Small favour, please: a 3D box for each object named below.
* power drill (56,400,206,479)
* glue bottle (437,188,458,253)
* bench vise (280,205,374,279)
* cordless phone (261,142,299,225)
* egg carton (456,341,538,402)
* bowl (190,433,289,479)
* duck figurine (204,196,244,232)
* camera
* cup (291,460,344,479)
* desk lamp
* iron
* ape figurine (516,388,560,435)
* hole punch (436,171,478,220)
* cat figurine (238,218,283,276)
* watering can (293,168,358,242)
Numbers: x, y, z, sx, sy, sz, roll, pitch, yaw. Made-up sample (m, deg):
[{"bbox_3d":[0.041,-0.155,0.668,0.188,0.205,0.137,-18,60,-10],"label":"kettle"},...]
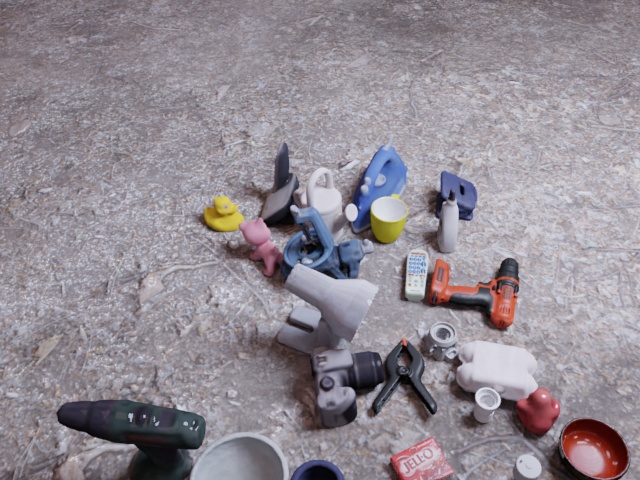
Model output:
[{"bbox_3d":[-0.300,0.339,0.964,0.229,0.209,0.075,0,46,4],"label":"power drill"},{"bbox_3d":[0.300,-0.053,1.332,0.037,0.173,0.078,-4,46,0],"label":"glue bottle"},{"bbox_3d":[0.008,-0.003,1.271,0.207,0.220,0.121,-16,47,-11],"label":"bench vise"},{"bbox_3d":[-0.104,-0.141,1.436,0.094,0.185,0.147,2,46,6],"label":"cordless phone"},{"bbox_3d":[0.340,0.254,1.102,0.150,0.069,0.107,8,47,11],"label":"egg carton"},{"bbox_3d":[-0.131,0.419,0.969,0.167,0.075,0.167,-2,46,2],"label":"bowl"},{"bbox_3d":[-0.248,-0.075,1.451,0.104,0.086,0.077,11,47,14],"label":"duck figurine"},{"bbox_3d":[0.054,0.262,1.091,0.137,0.101,0.143,-8,46,-4],"label":"camera"},{"bbox_3d":[0.007,0.430,0.935,0.092,0.095,0.117,-35,53,-27],"label":"cup"},{"bbox_3d":[0.011,0.144,1.131,0.202,0.214,0.118,17,49,19],"label":"desk lamp"},{"bbox_3d":[0.140,-0.147,1.456,0.118,0.142,0.259,16,49,19],"label":"iron"},{"bbox_3d":[0.397,0.302,1.035,0.077,0.092,0.076,13,48,16],"label":"ape figurine"},{"bbox_3d":[0.347,-0.116,1.448,0.101,0.091,0.108,4,46,8],"label":"hole punch"},{"bbox_3d":[-0.134,0.004,1.344,0.067,0.118,0.127,-31,52,-24],"label":"cat figurine"},{"bbox_3d":[0.010,-0.086,1.369,0.172,0.194,0.101,9,47,12],"label":"watering can"}]
